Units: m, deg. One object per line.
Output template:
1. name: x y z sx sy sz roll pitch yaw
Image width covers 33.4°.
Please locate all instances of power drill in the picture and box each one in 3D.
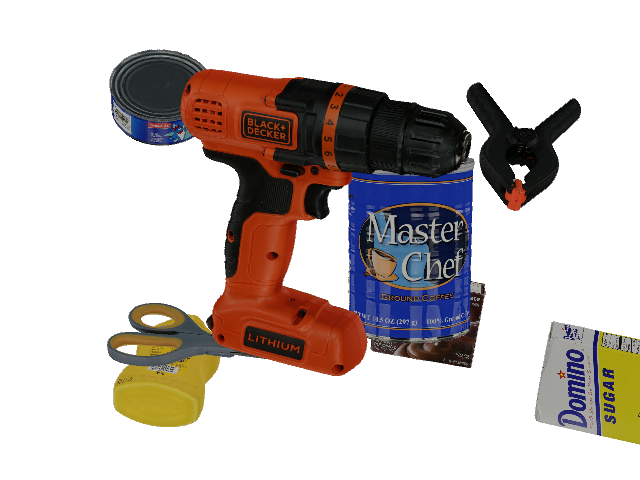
1. power drill: -0.002 -0.010 0.679 0.185 0.188 0.057 13 25 21

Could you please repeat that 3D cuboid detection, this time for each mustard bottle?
1. mustard bottle: -0.166 0.138 1.224 0.096 0.058 0.191 6 25 5

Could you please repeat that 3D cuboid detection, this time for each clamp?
1. clamp: 0.195 -0.102 1.092 0.120 0.039 0.171 12 45 14

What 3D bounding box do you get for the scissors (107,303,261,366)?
1. scissors: -0.098 0.089 1.006 0.201 0.016 0.096 -1 32 -9

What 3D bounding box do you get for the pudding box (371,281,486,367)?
1. pudding box: 0.116 0.082 1.153 0.113 0.090 0.039 8 23 4

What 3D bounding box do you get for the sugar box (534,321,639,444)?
1. sugar box: 0.293 0.140 0.989 0.176 0.093 0.048 9 22 12

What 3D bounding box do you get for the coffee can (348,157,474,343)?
1. coffee can: 0.073 0.003 0.872 0.103 0.140 0.103 0 11 0

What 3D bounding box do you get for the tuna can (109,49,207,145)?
1. tuna can: -0.135 -0.121 0.904 0.086 0.086 0.034 0 -39 -8
